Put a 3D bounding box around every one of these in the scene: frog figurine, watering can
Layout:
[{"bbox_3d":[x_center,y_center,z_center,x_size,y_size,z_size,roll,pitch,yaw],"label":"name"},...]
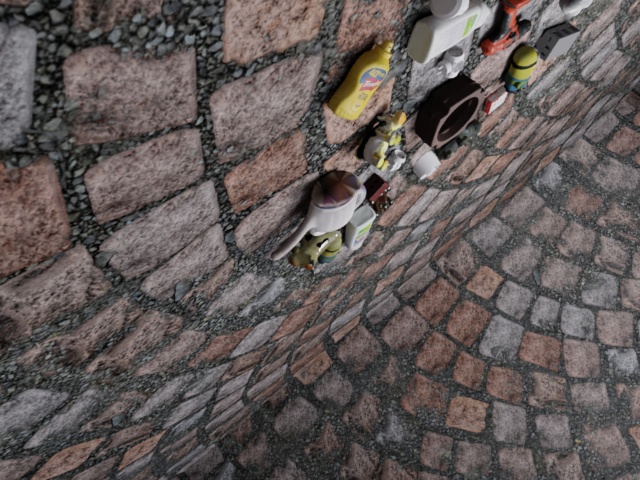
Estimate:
[{"bbox_3d":[0.774,-0.729,1.533,0.158,0.124,0.137,19,98,-53],"label":"frog figurine"},{"bbox_3d":[0.004,-0.074,1.477,0.351,0.105,0.219,-34,157,-22],"label":"watering can"}]
